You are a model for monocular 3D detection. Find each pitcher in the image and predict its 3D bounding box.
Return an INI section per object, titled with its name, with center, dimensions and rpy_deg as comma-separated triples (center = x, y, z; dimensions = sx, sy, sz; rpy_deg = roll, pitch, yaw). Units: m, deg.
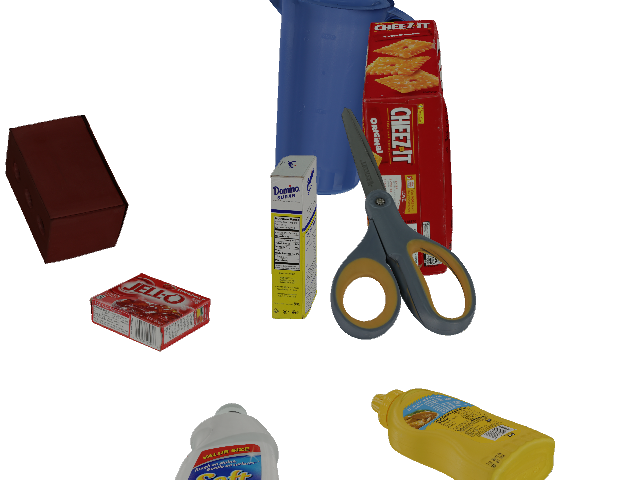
[pitcher]
center = 0.018, -0.181, 1.288
dimensions = 0.144, 0.243, 0.149
rpy_deg = -7, 29, -26

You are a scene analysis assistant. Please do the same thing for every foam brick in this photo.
[foam brick]
center = -0.167, -0.034, 0.698
dimensions = 0.051, 0.078, 0.053
rpy_deg = -16, -27, -29

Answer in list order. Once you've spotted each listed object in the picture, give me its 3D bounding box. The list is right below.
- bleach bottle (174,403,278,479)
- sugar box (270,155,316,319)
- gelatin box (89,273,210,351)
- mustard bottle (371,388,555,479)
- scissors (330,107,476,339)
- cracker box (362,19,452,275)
[bleach bottle]
center = -0.083, 0.212, 0.852
dimensions = 0.102, 0.068, 0.251
rpy_deg = -2, 25, -2
[sugar box]
center = -0.031, -0.005, 1.252
dimensions = 0.048, 0.176, 0.093
rpy_deg = 1, 19, 9
[gelatin box]
center = -0.161, 0.065, 1.010
dimensions = 0.089, 0.030, 0.073
rpy_deg = 19, 27, 28
[mustard bottle]
center = 0.123, 0.187, 1.033
dimensions = 0.096, 0.058, 0.192
rpy_deg = -17, 25, -40
[scissors]
center = 0.025, -0.010, 0.690
dimensions = 0.096, 0.202, 0.016
rpy_deg = -23, -37, -16
[cracker box]
center = 0.079, -0.089, 0.953
dimensions = 0.072, 0.164, 0.213
rpy_deg = -2, 27, 6
